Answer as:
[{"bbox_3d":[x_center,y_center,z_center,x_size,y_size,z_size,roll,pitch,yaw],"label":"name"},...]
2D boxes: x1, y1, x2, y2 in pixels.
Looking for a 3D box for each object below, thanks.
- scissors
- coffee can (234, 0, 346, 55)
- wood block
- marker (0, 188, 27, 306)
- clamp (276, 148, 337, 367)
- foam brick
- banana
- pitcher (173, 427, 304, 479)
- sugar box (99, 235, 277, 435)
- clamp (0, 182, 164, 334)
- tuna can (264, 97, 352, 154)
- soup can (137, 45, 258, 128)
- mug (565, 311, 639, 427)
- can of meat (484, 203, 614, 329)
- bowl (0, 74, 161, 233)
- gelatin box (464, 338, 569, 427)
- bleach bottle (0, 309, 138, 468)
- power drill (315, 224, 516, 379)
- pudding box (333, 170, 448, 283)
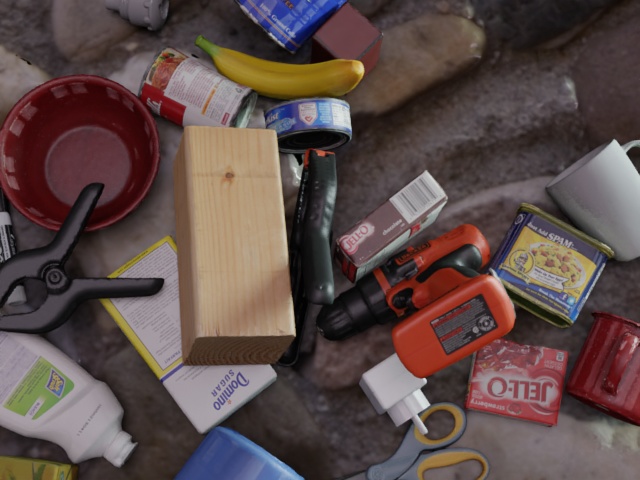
[{"bbox_3d":[0.061,0.204,1.021,0.201,0.016,0.096,-1,76,0],"label":"scissors"},{"bbox_3d":[-0.013,-0.269,1.057,0.140,0.102,0.103,-44,81,12],"label":"coffee can"},{"bbox_3d":[-0.083,0.006,0.995,0.090,0.090,0.206,1,67,-16],"label":"wood block"},{"bbox_3d":[-0.312,0.005,1.061,0.020,0.020,0.121,-13,78,-3],"label":"marker"},{"bbox_3d":[-0.007,0.001,1.005,0.036,0.165,0.210,11,68,-10],"label":"clamp"},{"bbox_3d":[0.026,-0.191,1.075,0.053,0.078,0.051,42,80,6],"label":"foam brick"},{"bbox_3d":[-0.034,-0.163,1.056,0.198,0.069,0.037,13,79,30],"label":"banana"},{"bbox_3d":[-0.124,0.289,0.953,0.149,0.145,0.242,36,76,-6],"label":"pitcher"},{"bbox_3d":[-0.130,0.091,1.030,0.093,0.048,0.176,-36,83,-11],"label":"sugar box"},{"bbox_3d":[-0.244,0.024,0.993,0.171,0.039,0.120,-23,79,-12],"label":"clamp"},{"bbox_3d":[-0.012,-0.112,1.053,0.086,0.086,0.034,-6,80,-2],"label":"tuna can"},{"bbox_3d":[-0.122,-0.142,1.068,0.102,0.068,0.068,27,79,5],"label":"soup can"},{"bbox_3d":[0.280,0.120,0.991,0.093,0.117,0.081,24,83,17],"label":"mug"},{"bbox_3d":[0.219,0.027,1.039,0.102,0.057,0.084,30,81,7],"label":"can of meat"},{"bbox_3d":[-0.235,-0.080,1.060,0.162,0.055,0.162,0,78,0],"label":"bowl"},{"bbox_3d":[0.189,0.136,1.028,0.089,0.030,0.073,12,78,3],"label":"gelatin box"},{"bbox_3d":[-0.287,0.139,1.011,0.251,0.068,0.102,34,80,5],"label":"bleach bottle"},{"bbox_3d":[0.087,0.059,0.968,0.184,0.188,0.057,-31,107,1],"label":"power drill"},{"bbox_3d":[0.066,-0.011,1.029,0.113,0.090,0.039,-36,82,-8],"label":"pudding box"}]
